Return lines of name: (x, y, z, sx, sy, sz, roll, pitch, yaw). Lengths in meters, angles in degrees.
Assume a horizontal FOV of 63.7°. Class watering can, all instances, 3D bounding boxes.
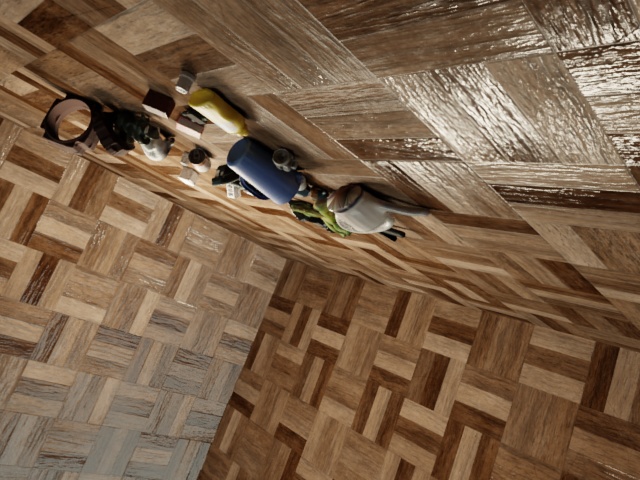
watering can: (0.168, -0.102, 1.677, 0.222, 0.106, 0.344, 35, -33, -31)

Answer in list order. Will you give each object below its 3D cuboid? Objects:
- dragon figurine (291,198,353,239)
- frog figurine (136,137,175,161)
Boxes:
dragon figurine: (0.006, -0.098, 1.955, 0.242, 0.123, 0.407, 21, -11, -12)
frog figurine: (-0.652, -0.371, 1.956, 0.159, 0.121, 0.139, 15, 15, -34)
